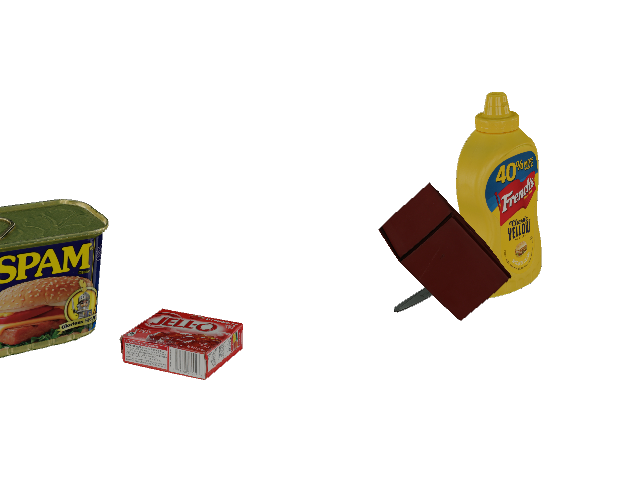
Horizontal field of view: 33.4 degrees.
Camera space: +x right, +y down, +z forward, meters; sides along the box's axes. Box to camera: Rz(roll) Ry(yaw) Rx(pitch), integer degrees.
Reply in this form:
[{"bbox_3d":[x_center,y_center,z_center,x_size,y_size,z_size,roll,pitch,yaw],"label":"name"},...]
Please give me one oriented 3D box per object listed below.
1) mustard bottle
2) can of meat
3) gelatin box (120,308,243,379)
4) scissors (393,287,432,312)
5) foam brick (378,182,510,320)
[{"bbox_3d":[0.171,-0.047,1.025,0.096,0.192,0.058,-20,24,-36],"label":"mustard bottle"},{"bbox_3d":[-0.196,0.025,0.711,0.101,0.084,0.058,-11,29,-39],"label":"can of meat"},{"bbox_3d":[-0.126,0.092,0.974,0.089,0.030,0.073,9,20,22],"label":"gelatin box"},{"bbox_3d":[0.137,0.039,1.274,0.201,0.016,0.096,-10,40,-37],"label":"scissors"},{"bbox_3d":[0.090,0.009,0.772,0.078,0.051,0.053,43,10,-31],"label":"foam brick"}]
